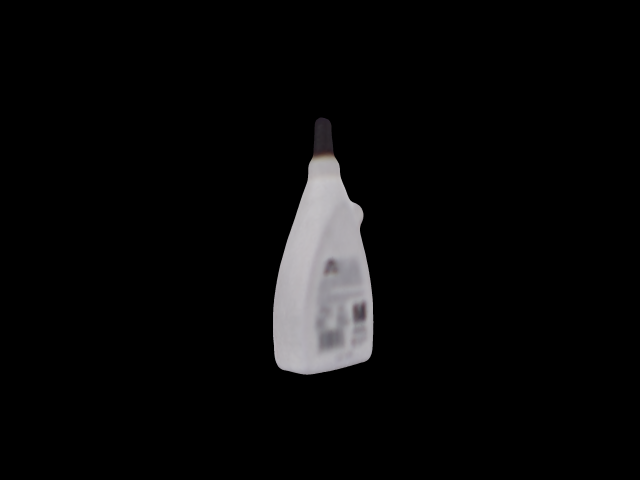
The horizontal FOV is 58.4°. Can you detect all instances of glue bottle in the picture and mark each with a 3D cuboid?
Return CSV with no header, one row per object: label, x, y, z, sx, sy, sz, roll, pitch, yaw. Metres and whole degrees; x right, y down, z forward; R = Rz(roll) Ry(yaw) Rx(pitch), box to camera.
glue bottle,0.004,0.001,0.400,0.037,0.173,0.078,0,0,44
